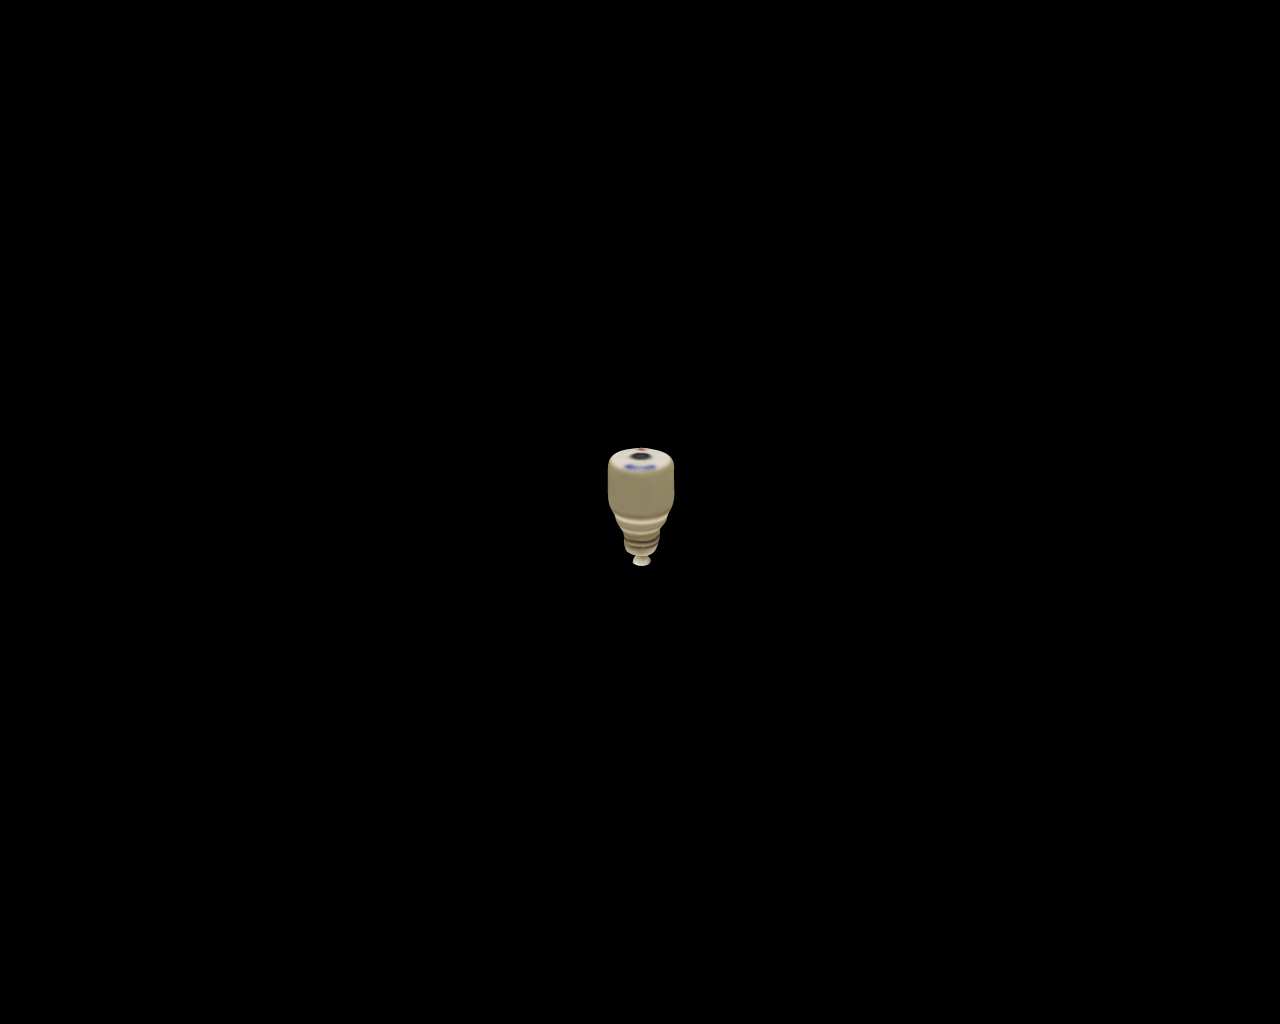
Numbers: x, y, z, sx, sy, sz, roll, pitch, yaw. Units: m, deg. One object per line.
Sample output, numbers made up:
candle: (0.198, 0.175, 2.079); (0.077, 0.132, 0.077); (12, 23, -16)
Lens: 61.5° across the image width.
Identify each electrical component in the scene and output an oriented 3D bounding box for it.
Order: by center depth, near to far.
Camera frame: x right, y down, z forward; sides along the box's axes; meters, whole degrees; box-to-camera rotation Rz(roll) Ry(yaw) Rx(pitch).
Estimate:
electrical component: (0.001, -0.003, 0.650); (0.040, 0.078, 0.040); (0, 25, 0)
